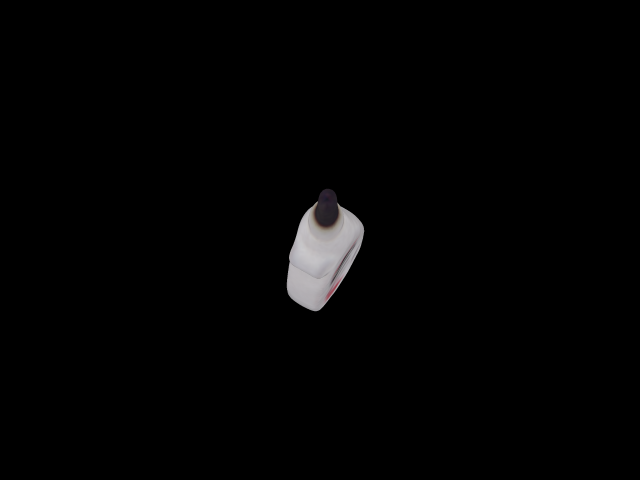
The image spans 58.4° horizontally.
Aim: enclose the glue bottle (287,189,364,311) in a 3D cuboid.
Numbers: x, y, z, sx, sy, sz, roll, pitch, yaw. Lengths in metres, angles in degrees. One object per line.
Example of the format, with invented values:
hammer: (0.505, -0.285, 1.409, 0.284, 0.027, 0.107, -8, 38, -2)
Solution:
glue bottle: (0.004, 0.001, 0.400, 0.037, 0.173, 0.078, 27, 76, 8)
